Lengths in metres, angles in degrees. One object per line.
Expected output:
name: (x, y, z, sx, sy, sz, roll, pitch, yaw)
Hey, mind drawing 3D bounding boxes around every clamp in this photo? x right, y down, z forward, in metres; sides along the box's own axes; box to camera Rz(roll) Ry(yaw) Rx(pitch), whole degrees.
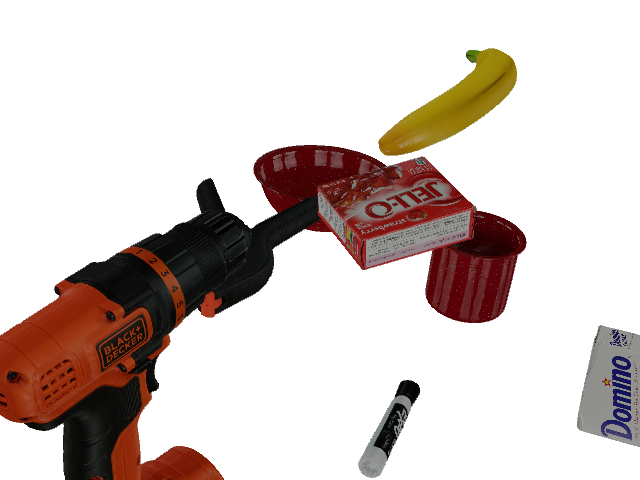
clamp: (-0.082, 0.000, 0.948, 0.120, 0.039, 0.171, 11, 37, 21)

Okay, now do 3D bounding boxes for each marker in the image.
marker: (0.057, 0.147, 0.856, 0.020, 0.020, 0.121, 0, 24, 22)

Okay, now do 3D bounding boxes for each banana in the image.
banana: (0.122, -0.122, 0.916, 0.070, 0.037, 0.197, -14, 21, 40)

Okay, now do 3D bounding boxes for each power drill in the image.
power drill: (-0.101, 0.091, 0.619, 0.057, 0.188, 0.184, 19, 39, 36)

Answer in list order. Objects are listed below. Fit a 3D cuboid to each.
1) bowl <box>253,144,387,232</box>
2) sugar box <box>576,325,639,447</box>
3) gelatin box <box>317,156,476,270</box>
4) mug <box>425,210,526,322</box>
bowl: (0.002, -0.054, 1.215, 0.162, 0.055, 0.162, 5, 27, -3)
sugar box: (0.319, 0.142, 0.926, 0.176, 0.093, 0.048, 12, 24, 16)
gelatin box: (0.052, -0.021, 0.742, 0.089, 0.030, 0.073, -16, 39, -18)
mug: (0.144, 0.021, 1.060, 0.093, 0.081, 0.117, -6, 33, -20)
